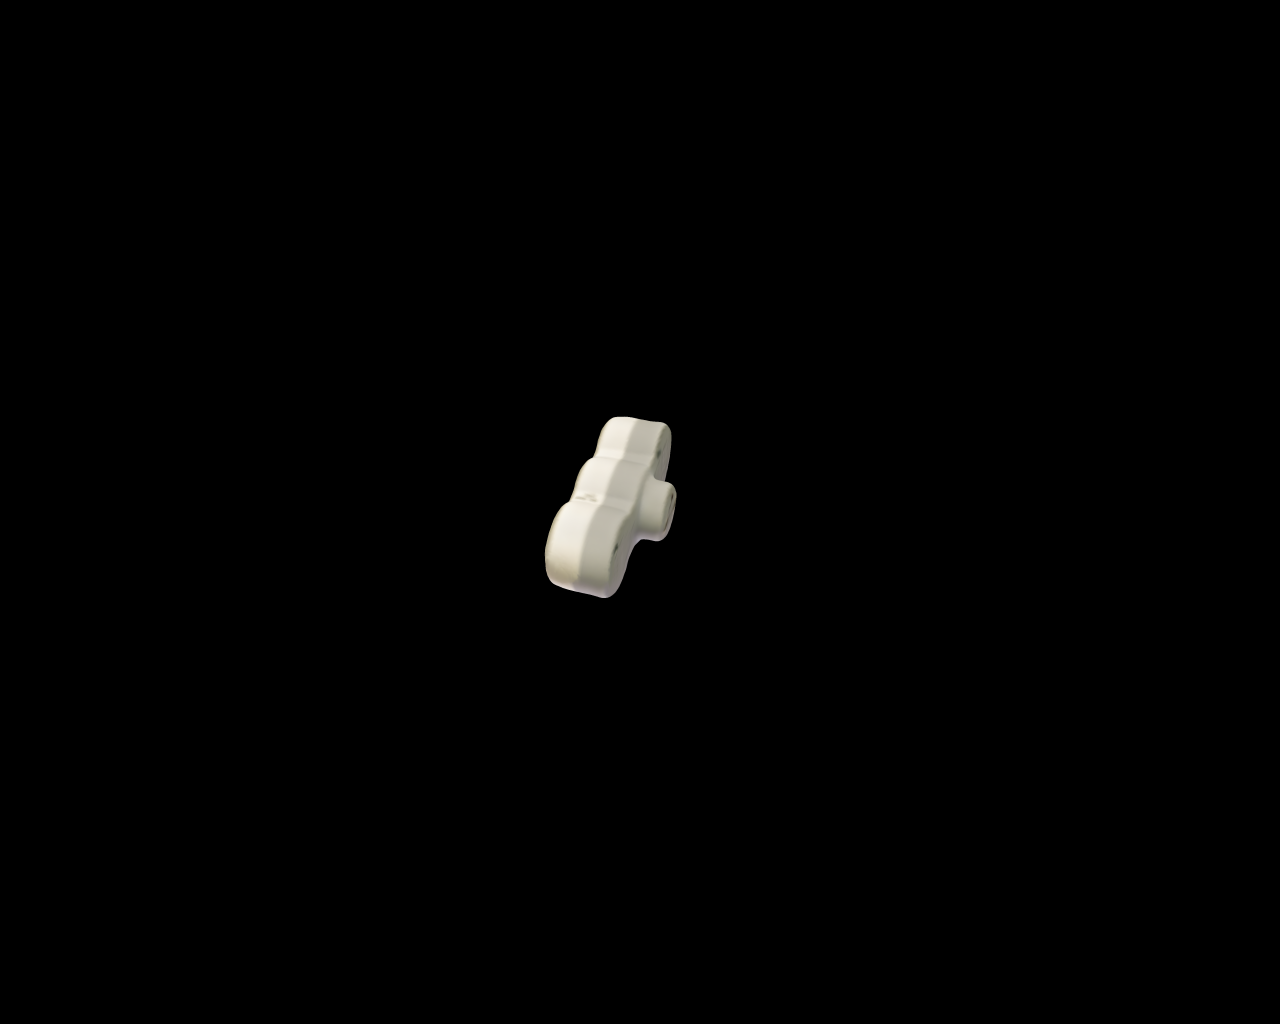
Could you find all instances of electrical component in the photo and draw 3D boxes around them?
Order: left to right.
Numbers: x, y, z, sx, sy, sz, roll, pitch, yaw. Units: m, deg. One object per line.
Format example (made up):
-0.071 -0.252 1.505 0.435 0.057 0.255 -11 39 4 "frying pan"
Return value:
0.001 -0.003 0.650 0.074 0.052 0.138 11 43 12 "electrical component"
